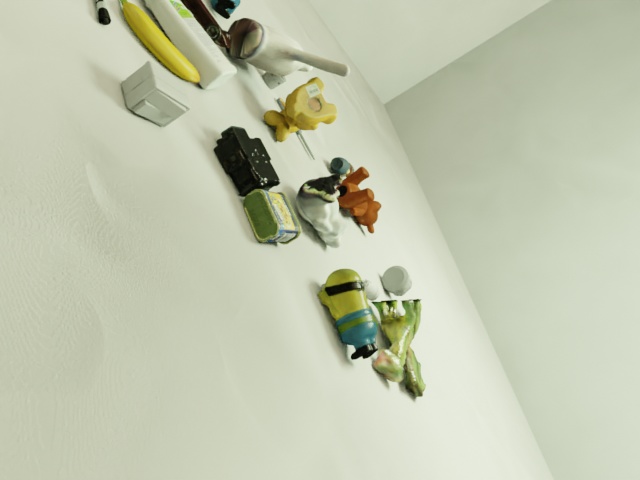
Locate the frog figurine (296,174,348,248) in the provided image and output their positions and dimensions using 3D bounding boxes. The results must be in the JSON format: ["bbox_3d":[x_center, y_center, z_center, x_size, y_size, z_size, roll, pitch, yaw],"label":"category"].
[{"bbox_3d":[0.004,-0.061,1.203,0.140,0.123,0.156,-107,-164,-55],"label":"frog figurine"}]

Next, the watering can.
[{"bbox_3d":[-0.098,-0.473,1.296,0.223,0.103,0.351,10,11,-43],"label":"watering can"}]

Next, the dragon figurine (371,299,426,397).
[{"bbox_3d":[0.217,0.264,1.282,0.408,0.121,0.245,15,65,-62],"label":"dragon figurine"}]
